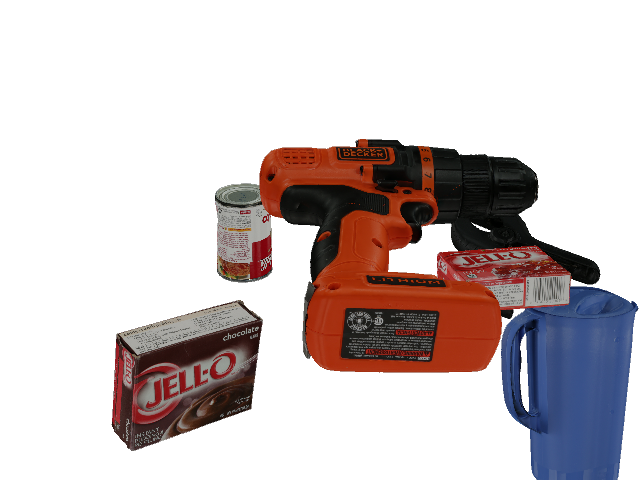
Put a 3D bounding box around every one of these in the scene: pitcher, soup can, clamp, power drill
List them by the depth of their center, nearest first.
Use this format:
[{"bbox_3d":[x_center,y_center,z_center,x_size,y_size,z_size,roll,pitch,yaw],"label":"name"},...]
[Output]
[{"bbox_3d":[0.055,0.001,0.645,0.184,0.057,0.187,0,32,-3],"label":"power drill"},{"bbox_3d":[0.196,0.007,1.074,0.120,0.039,0.171,-8,43,-21],"label":"clamp"},{"bbox_3d":[-0.093,-0.010,1.284,0.068,0.102,0.068,0,26,0],"label":"soup can"},{"bbox_3d":[0.309,0.186,1.322,0.149,0.243,0.144,4,14,21],"label":"pitcher"}]

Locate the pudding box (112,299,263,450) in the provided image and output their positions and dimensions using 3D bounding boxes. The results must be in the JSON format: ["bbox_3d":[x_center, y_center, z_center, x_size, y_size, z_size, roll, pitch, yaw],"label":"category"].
[{"bbox_3d":[-0.103,0.102,0.822,0.113,0.090,0.039,-16,39,-36],"label":"pudding box"}]

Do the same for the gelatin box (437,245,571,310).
[{"bbox_3d":[0.145,0.029,0.855,0.089,0.030,0.073,-3,17,-10],"label":"gelatin box"}]
